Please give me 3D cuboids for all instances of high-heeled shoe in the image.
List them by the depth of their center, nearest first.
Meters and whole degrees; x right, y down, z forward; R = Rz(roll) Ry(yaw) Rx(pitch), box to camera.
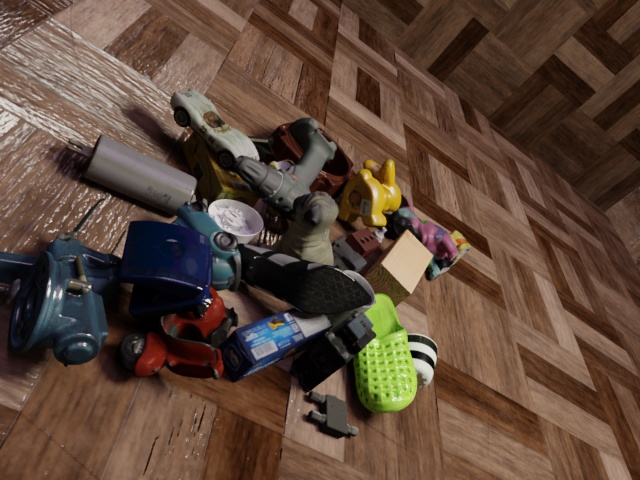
[{"bbox_3d":[-0.043,0.065,0.921,0.249,0.086,0.145,19,0,-15],"label":"high-heeled shoe"}]

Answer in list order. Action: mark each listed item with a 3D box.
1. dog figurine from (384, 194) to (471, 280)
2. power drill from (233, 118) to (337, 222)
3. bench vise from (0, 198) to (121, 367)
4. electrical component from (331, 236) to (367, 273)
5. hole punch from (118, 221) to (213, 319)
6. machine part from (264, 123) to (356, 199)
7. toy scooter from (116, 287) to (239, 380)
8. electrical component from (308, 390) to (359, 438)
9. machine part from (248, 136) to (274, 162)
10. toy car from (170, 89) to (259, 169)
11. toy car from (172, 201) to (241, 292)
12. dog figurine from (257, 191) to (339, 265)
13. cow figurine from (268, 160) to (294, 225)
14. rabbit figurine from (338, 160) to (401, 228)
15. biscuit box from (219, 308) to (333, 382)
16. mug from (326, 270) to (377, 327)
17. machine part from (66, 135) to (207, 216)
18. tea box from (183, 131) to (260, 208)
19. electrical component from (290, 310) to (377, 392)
[{"bbox_3d":[0.268,-0.018,1.392,0.219,0.108,0.191,49,33,14],"label":"dog figurine"},{"bbox_3d":[-0.051,-0.142,1.044,0.231,0.086,0.207,44,45,-31],"label":"power drill"},{"bbox_3d":[-0.349,0.044,0.635,0.240,0.129,0.224,20,36,-39],"label":"bench vise"},{"bbox_3d":[0.056,0.061,1.095,0.119,0.075,0.048,47,33,12],"label":"electrical component"},{"bbox_3d":[-0.205,0.033,0.722,0.116,0.092,0.142,-8,42,-2],"label":"hole punch"},{"bbox_3d":[-0.021,-0.189,1.289,0.201,0.087,0.201,48,31,8],"label":"machine part"},{"bbox_3d":[-0.170,0.132,0.735,0.135,0.075,0.184,16,33,17],"label":"toy scooter"},{"bbox_3d":[0.021,0.277,0.855,0.094,0.021,0.063,29,34,-21],"label":"electrical component"},{"bbox_3d":[-0.150,-0.185,1.168,0.084,0.039,0.139,8,42,5],"label":"machine part"},{"bbox_3d":[-0.197,-0.205,1.014,0.202,0.056,0.073,43,33,2],"label":"toy car"},{"bbox_3d":[-0.199,0.018,0.846,0.103,0.109,0.162,-25,62,-34],"label":"toy car"},{"bbox_3d":[-0.002,0.000,0.994,0.172,0.190,0.121,1,52,-49],"label":"dog figurine"},{"bbox_3d":[-0.059,-0.089,1.135,0.098,0.068,0.167,-25,88,-52],"label":"cow figurine"},{"bbox_3d":[0.132,-0.112,1.292,0.173,0.122,0.162,-2,95,-47],"label":"rabbit figurine"},{"bbox_3d":[-0.068,0.157,0.860,0.202,0.063,0.059,-13,62,-52],"label":"biscuit box"},{"bbox_3d":[0.044,0.118,0.985,0.109,0.107,0.081,11,45,-45],"label":"mug"},{"bbox_3d":[-0.298,-0.104,0.896,0.243,0.079,0.079,26,36,-27],"label":"machine part"},{"bbox_3d":[-0.193,-0.135,1.053,0.098,0.068,0.170,7,46,-43],"label":"tea box"},{"bbox_3d":[0.029,0.174,0.879,0.058,0.134,0.115,49,31,8],"label":"electrical component"}]
